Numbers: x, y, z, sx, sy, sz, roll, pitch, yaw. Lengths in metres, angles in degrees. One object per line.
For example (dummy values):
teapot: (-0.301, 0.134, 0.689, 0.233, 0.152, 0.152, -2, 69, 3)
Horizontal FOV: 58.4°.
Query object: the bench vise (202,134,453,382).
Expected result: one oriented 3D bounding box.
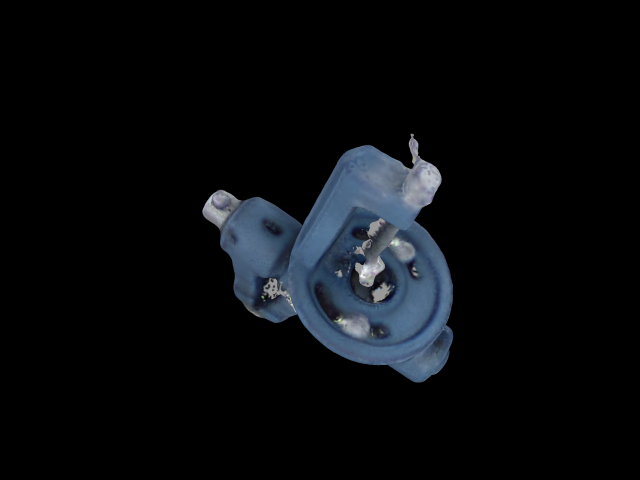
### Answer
bench vise: (0.001, 0.011, 0.393, 0.207, 0.220, 0.121, 10, 57, 7)
